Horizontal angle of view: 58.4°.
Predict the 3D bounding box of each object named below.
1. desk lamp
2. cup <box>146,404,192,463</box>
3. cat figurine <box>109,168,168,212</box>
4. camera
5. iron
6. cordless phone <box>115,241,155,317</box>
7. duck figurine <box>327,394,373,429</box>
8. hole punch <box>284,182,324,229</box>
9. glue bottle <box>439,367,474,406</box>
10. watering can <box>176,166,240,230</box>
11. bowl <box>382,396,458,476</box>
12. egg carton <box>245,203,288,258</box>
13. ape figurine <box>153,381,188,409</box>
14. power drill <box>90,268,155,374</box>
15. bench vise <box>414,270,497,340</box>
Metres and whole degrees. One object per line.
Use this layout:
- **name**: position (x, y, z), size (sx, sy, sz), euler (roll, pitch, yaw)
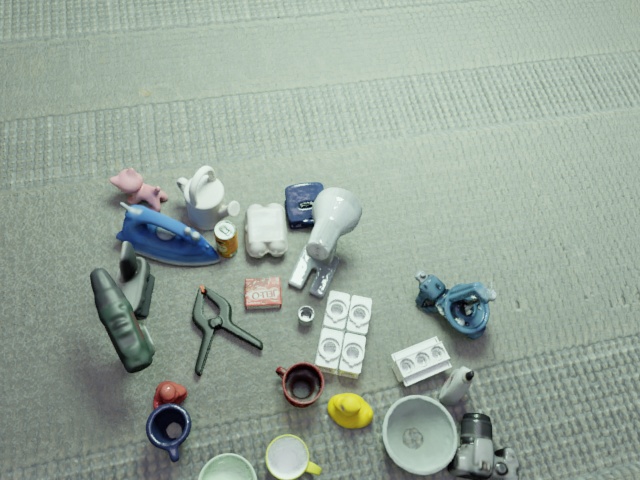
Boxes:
- **desk lamp**: position (0.013, 0.005, 1.381), size (0.118, 0.213, 0.203), euler (21, 63, 5)
- **cup**: position (-0.311, 0.413, 1.209), size (0.092, 0.095, 0.117), euler (-14, 66, -13)
- **cat figurine**: position (-0.460, -0.136, 1.454), size (0.127, 0.118, 0.067), euler (18, 63, 3)
- **camera**: position (0.362, 0.456, 1.258), size (0.143, 0.101, 0.137), euler (10, 63, -1)
- **iron**: position (-0.365, -0.019, 1.392), size (0.258, 0.141, 0.119), euler (18, 63, 3)
- **cordless phone**: position (-0.441, 0.094, 1.304), size (0.094, 0.185, 0.147), euler (0, 63, -6)
- **duck figurine**: position (0.071, 0.375, 1.275), size (0.104, 0.086, 0.077), euler (20, 63, 4)
- **hole punch**: position (-0.035, -0.090, 1.492), size (0.109, 0.091, 0.101), euler (-9, 65, -10)
- **glue bottle**: position (0.314, 0.318, 1.281), size (0.037, 0.173, 0.078), euler (23, 64, 6)
- **watering can**: position (-0.278, -0.110, 1.418), size (0.173, 0.194, 0.101), euler (10, 63, -1)
- **bowl**: position (0.213, 0.434, 1.267), size (0.167, 0.075, 0.167), euler (3, 63, -5)
- **egg carton**: position (-0.138, -0.025, 1.460), size (0.107, 0.069, 0.150), euler (-4, 64, -8)
- **ape figurine**: position (-0.329, 0.339, 1.246), size (0.078, 0.092, 0.076), euler (-18, 67, -14)
- **power drill**: position (-0.425, 0.191, 1.244), size (0.076, 0.208, 0.229), euler (-26, 69, -17)
- **bench vise**: position (0.315, 0.142, 1.342), size (0.207, 0.220, 0.121), euler (20, 63, 4)
